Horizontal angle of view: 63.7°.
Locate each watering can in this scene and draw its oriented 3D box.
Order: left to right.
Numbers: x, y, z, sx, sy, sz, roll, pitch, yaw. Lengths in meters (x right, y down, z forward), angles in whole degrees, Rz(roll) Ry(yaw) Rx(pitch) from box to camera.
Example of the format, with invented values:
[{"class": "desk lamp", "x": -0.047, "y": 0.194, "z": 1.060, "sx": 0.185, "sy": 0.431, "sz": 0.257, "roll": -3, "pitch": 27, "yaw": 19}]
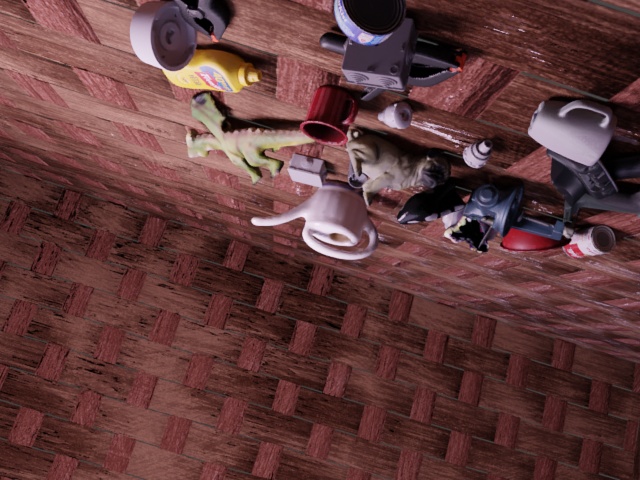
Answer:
[{"class": "watering can", "x": 0.004, "y": -0.071, "z": 1.420, "sx": 0.347, "sy": 0.229, "sz": 0.102, "roll": 19, "pitch": 148, "yaw": -4}]

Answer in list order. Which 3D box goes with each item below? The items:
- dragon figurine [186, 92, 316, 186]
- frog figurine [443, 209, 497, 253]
[{"class": "dragon figurine", "x": -0.195, "y": -0.249, "z": 1.188, "sx": 0.240, "sy": 0.124, "sz": 0.407, "roll": 33, "pitch": 153, "yaw": -26}, {"class": "frog figurine", "x": 0.390, "y": -0.047, "z": 1.345, "sx": 0.137, "sy": 0.121, "sz": 0.162, "roll": 5, "pitch": -159, "yaw": 13}]
